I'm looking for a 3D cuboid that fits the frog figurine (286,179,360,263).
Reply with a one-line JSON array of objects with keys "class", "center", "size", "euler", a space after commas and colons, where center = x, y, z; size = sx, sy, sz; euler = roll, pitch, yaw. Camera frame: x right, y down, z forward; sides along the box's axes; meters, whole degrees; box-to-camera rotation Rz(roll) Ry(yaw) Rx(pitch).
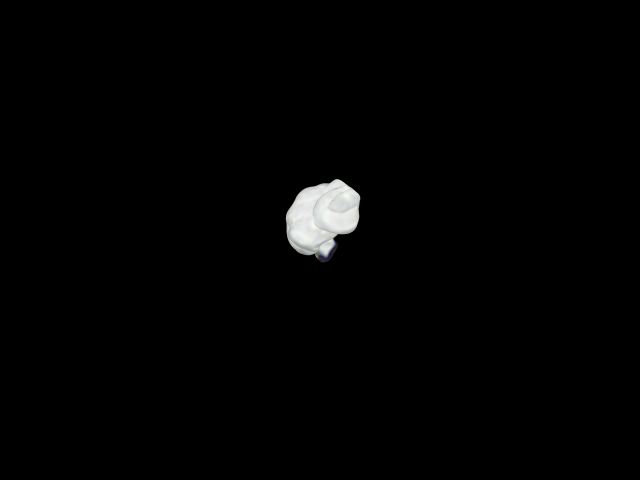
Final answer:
[{"class": "frog figurine", "center": [0.003, -0.043, 0.850], "size": [0.123, 0.138, 0.157], "euler": [43, -10, 10]}]
